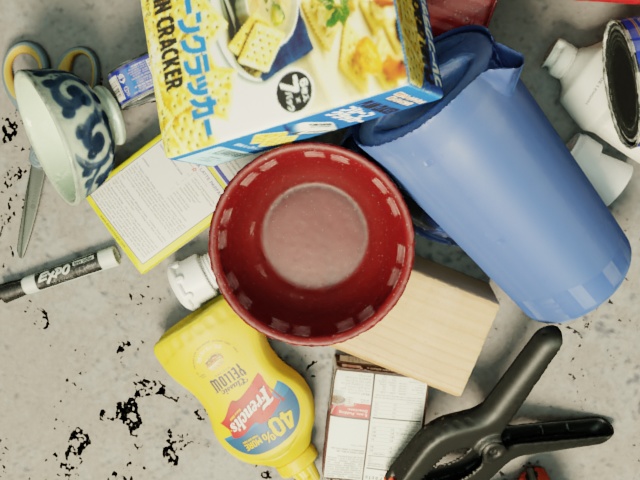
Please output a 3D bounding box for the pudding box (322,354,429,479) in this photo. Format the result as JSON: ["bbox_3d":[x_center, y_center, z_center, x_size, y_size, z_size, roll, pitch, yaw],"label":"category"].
[{"bbox_3d":[0.051,0.167,0.981,0.090,0.039,0.113,6,103,0],"label":"pudding box"}]

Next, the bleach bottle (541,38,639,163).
[{"bbox_3d":[0.308,-0.104,0.905,0.251,0.068,0.102,30,97,1],"label":"bleach bottle"}]

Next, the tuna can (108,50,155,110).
[{"bbox_3d":[-0.137,-0.143,0.913,0.086,0.086,0.034,-23,96,7],"label":"tuna can"}]

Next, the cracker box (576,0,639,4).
[{"bbox_3d":[0.179,-0.237,0.807,0.213,0.164,0.072,0,124,-13],"label":"cracker box"}]

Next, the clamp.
[{"bbox_3d":[0.157,0.177,0.946,0.210,0.036,0.164,-36,127,10],"label":"clamp"}]

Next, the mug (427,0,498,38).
[{"bbox_3d":[0.111,-0.216,0.890,0.081,0.093,0.117,20,70,5],"label":"mug"}]

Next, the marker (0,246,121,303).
[{"bbox_3d":[-0.243,0.033,0.985,0.121,0.020,0.020,-18,99,6],"label":"marker"}]

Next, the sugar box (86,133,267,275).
[{"bbox_3d":[-0.113,-0.058,0.948,0.176,0.048,0.093,-35,95,5],"label":"sugar box"}]

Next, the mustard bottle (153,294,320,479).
[{"bbox_3d":[-0.061,0.146,0.974,0.096,0.058,0.191,-34,97,9],"label":"mustard bottle"}]

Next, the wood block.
[{"bbox_3d":[0.041,0.049,0.934,0.206,0.091,0.090,21,101,-1],"label":"wood block"}]

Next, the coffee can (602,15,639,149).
[{"bbox_3d":[0.301,-0.132,0.824,0.140,0.103,0.103,-10,99,3],"label":"coffee can"}]

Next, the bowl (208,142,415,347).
[{"bbox_3d":[-0.006,0.001,0.853,0.162,0.055,0.162,0,98,3],"label":"bowl"}]

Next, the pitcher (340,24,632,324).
[{"bbox_3d":[0.140,-0.042,0.875,0.145,0.149,0.242,-44,114,-1],"label":"pitcher"}]

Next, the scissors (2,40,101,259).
[{"bbox_3d":[-0.267,-0.091,0.966,0.096,0.016,0.202,30,100,-1],"label":"scissors"}]

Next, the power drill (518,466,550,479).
[{"bbox_3d":[0.150,0.306,0.990,0.188,0.057,0.184,-24,102,6],"label":"power drill"}]
